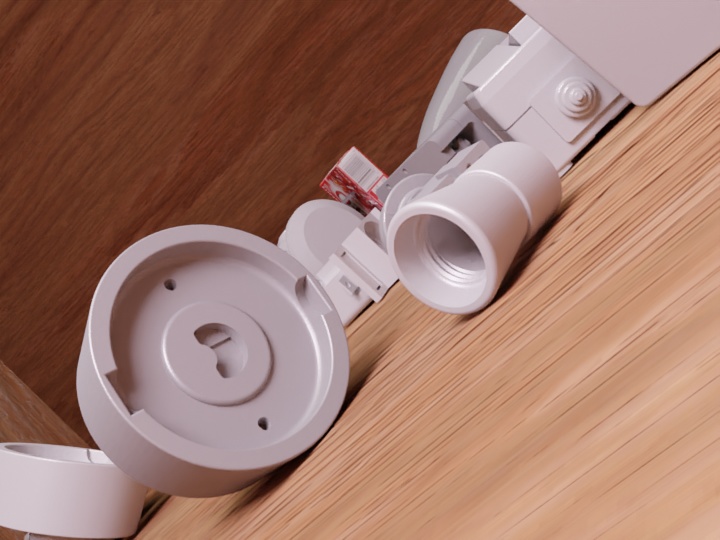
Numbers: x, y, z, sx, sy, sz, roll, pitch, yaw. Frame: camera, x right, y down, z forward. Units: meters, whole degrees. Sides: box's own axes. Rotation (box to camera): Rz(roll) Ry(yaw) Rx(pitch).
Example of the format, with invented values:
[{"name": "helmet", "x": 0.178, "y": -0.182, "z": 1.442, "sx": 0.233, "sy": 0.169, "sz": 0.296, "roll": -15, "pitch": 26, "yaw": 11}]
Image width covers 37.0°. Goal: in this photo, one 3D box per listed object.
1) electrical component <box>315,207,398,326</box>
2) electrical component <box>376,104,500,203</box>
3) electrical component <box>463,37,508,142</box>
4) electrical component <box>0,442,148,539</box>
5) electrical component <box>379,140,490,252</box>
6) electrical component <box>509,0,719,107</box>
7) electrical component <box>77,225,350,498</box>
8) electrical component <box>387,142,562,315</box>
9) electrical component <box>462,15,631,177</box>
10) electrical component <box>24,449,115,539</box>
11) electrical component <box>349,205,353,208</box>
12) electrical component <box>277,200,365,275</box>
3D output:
[{"name": "electrical component", "x": 0.000, "y": 0.000, "z": 0.711, "sx": 0.063, "sy": 0.042, "sz": 0.081, "roll": -47, "pitch": 1, "yaw": 25}, {"name": "electrical component", "x": 0.060, "y": -0.067, "z": 0.711, "sx": 0.055, "sy": 0.050, "sz": 0.089, "roll": -47, "pitch": 4, "yaw": -30}, {"name": "electrical component", "x": 0.142, "y": -0.147, "z": 0.602, "sx": 0.186, "sy": 0.060, "sz": 0.105, "roll": -45, "pitch": 3, "yaw": 5}, {"name": "electrical component", "x": -0.199, "y": 0.155, "z": 0.730, "sx": 0.108, "sy": 0.108, "sz": 0.060, "roll": 152, "pitch": 126, "yaw": -79}, {"name": "electrical component", "x": 0.039, "y": -0.024, "z": 0.483, "sx": 0.066, "sy": 0.048, "sz": 0.055, "roll": -46, "pitch": 11, "yaw": -25}, {"name": "electrical component", "x": 0.110, "y": -0.126, "z": 0.410, "sx": 0.100, "sy": 0.100, "sz": 0.048, "roll": -42, "pitch": 17, "yaw": 43}, {"name": "electrical component", "x": -0.065, "y": 0.042, "z": 0.450, "sx": 0.108, "sy": 0.108, "sz": 0.060, "roll": -48, "pitch": -2, "yaw": -39}, {"name": "electrical component", "x": 0.045, "y": -0.019, "z": 0.388, "sx": 0.065, "sy": 0.044, "sz": 0.044, "roll": -41, "pitch": 0, "yaw": -42}, {"name": "electrical component", "x": 0.088, "y": -0.086, "z": 0.499, "sx": 0.062, "sy": 0.061, "sz": 0.096, "roll": -45, "pitch": 3, "yaw": 7}, {"name": "electrical component", "x": -0.221, "y": 0.185, "z": 0.845, "sx": 0.121, "sy": 0.063, "sz": 0.078, "roll": 139, "pitch": 135, "yaw": -55}, {"name": "electrical component", "x": -0.043, "y": 0.008, "z": 1.000, "sx": 0.109, "sy": 0.056, "sz": 0.108, "roll": -42, "pitch": 5, "yaw": 45}, {"name": "electrical component", "x": -0.026, "y": -0.010, "z": 0.828, "sx": 0.080, "sy": 0.080, "sz": 0.051, "roll": -48, "pitch": -1, "yaw": -43}]
